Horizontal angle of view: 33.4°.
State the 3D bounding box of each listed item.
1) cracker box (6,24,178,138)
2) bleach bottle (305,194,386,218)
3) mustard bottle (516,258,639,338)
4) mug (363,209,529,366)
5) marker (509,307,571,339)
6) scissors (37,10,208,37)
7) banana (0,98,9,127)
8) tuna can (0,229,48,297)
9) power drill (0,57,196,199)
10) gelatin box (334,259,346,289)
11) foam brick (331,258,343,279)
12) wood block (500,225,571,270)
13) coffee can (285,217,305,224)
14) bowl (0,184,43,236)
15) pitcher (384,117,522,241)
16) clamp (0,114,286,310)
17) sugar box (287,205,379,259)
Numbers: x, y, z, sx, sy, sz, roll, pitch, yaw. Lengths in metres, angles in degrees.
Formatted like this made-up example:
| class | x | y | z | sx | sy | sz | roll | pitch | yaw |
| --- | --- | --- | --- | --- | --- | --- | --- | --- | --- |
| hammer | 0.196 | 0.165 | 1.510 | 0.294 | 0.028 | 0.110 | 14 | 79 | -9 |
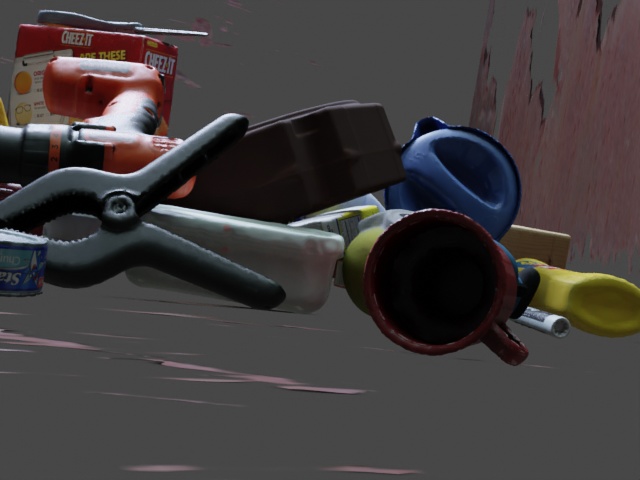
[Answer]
| class | x | y | z | sx | sy | sz | roll | pitch | yaw |
| --- | --- | --- | --- | --- | --- | --- | --- | --- | --- |
| cracker box | -0.242 | -0.106 | 1.102 | 0.164 | 0.214 | 0.072 | 10 | 4 | 26 |
| bleach bottle | 0.037 | -0.025 | 1.261 | 0.102 | 0.068 | 0.250 | 4 | -14 | 9 |
| mustard bottle | 0.235 | 0.053 | 1.074 | 0.096 | 0.058 | 0.192 | 10 | 2 | -21 |
| mug | 0.093 | 0.038 | 0.705 | 0.117 | 0.093 | 0.081 | 43 | 9 | 19 |
| marker | 0.189 | 0.070 | 0.967 | 0.020 | 0.020 | 0.121 | 9 | 3 | -17 |
| scissors | -0.211 | -0.218 | 1.085 | 0.096 | 0.016 | 0.202 | 6 | 3 | -44 |
| banana | -0.293 | -0.053 | 0.980 | 0.037 | 0.069 | 0.198 | 1 | -27 | -6 |
| tuna can | -0.211 | 0.011 | 0.653 | 0.086 | 0.034 | 0.086 | 9 | 3 | -1 |
| power drill | -0.195 | -0.091 | 0.866 | 0.184 | 0.057 | 0.187 | 6 | 29 | -12 |
| gelatin box | 0.070 | 0.042 | 1.038 | 0.073 | 0.030 | 0.089 | 9 | 1 | -43 |
| foam brick | 0.042 | 0.021 | 1.177 | 0.052 | 0.051 | 0.078 | 9 | 2 | -36 |
| wood block | 0.230 | 0.023 | 1.358 | 0.090 | 0.091 | 0.205 | 12 | 3 | 37 |
| coffee can | -0.067 | -0.028 | 1.270 | 0.103 | 0.103 | 0.140 | 10 | 3 | 9 |
| bowl | -0.224 | -0.012 | 0.883 | 0.162 | 0.055 | 0.162 | 9 | 2 | -1 |
| pitcher | 0.142 | -0.017 | 1.139 | 0.145 | 0.149 | 0.243 | 24 | -7 | 10 |
| clamp | -0.129 | -0.006 | 0.729 | 0.209 | 0.164 | 0.036 | -13 | -33 | -14 |
| sugar box | -0.007 | 0.002 | 1.030 | 0.093 | 0.048 | 0.176 | -13 | 4 | 21 |
